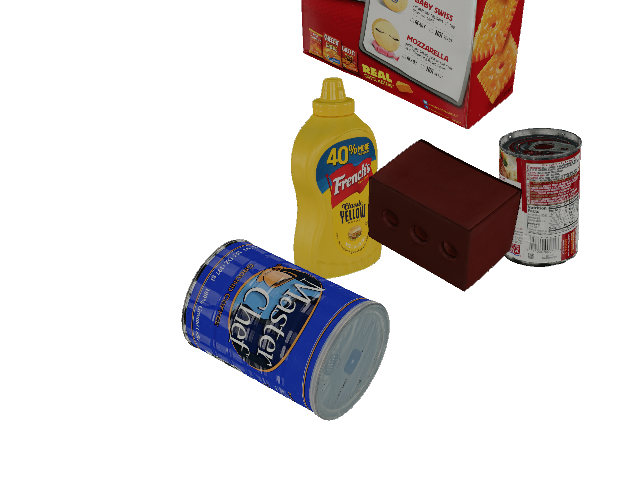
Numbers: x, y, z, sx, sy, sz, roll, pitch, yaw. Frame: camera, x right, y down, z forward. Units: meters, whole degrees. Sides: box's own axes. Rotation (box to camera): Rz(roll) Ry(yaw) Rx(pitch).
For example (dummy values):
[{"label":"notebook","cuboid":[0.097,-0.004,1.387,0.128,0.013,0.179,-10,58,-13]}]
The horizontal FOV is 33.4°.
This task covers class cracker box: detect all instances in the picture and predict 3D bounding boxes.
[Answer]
[{"label":"cracker box","cuboid":[0.065,-0.208,0.764,0.164,0.214,0.072,30,51,29]}]

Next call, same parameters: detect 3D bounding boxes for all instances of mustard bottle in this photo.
[{"label":"mustard bottle","cuboid":[0.015,-0.064,1.050,0.096,0.192,0.058,-16,22,-36]}]

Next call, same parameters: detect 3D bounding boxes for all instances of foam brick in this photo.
[{"label":"foam brick","cuboid":[0.075,-0.016,0.657,0.078,0.053,0.051,30,51,30]}]

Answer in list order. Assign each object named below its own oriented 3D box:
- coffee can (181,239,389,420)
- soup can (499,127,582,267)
[{"label":"coffee can","cuboid":[-0.029,0.072,0.882,0.140,0.103,0.102,25,12,28]},{"label":"soup can","cuboid":[0.187,-0.037,0.909,0.068,0.102,0.068,-4,25,2]}]
